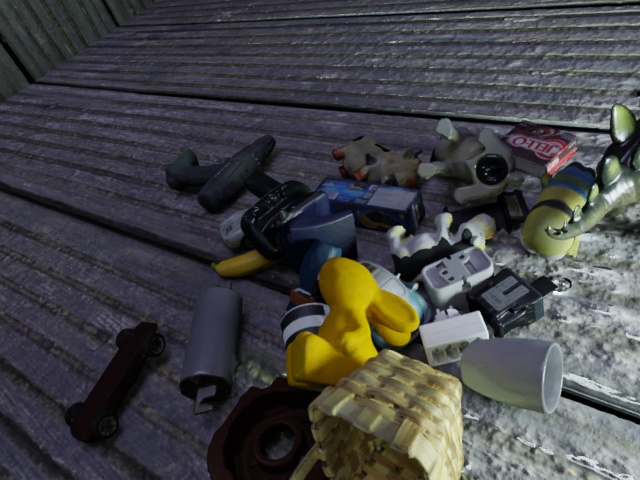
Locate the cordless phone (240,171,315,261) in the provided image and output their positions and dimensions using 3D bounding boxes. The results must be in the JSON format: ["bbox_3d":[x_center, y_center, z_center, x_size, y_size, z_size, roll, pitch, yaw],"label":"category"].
[{"bbox_3d":[-0.098,-0.060,0.965,0.184,0.088,0.146,32,61,33],"label":"cordless phone"}]

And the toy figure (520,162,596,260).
[{"bbox_3d":[0.358,-0.050,0.803,0.082,0.089,0.180,13,54,42],"label":"toy figure"}]

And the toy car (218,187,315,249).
[{"bbox_3d":[-0.099,-0.049,1.038,0.202,0.056,0.074,-31,40,-9],"label":"toy car"}]

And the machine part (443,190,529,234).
[{"bbox_3d":[0.270,-0.042,0.877,0.139,0.039,0.084,-14,49,8],"label":"machine part"}]

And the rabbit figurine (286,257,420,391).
[{"bbox_3d":[0.039,0.102,0.671,0.162,0.121,0.173,2,65,2],"label":"rabbit figurine"}]

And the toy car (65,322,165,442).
[{"bbox_3d":[-0.316,0.220,0.846,0.089,0.053,0.202,-3,47,37],"label":"toy car"}]

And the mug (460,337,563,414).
[{"bbox_3d":[0.233,0.150,0.655,0.107,0.080,0.109,2,26,36],"label":"mug"}]

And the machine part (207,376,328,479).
[{"bbox_3d":[-0.049,0.261,0.678,0.179,0.056,0.179,-12,41,11],"label":"machine part"}]

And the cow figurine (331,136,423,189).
[{"bbox_3d":[0.118,-0.139,1.020,0.127,0.085,0.195,-34,40,-4],"label":"cow figurine"}]

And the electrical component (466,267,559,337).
[{"bbox_3d":[0.271,0.079,0.736,0.119,0.047,0.075,-29,41,-4],"label":"electrical component"}]

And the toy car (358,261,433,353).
[{"bbox_3d":[0.079,0.081,0.781,0.109,0.102,0.162,-38,44,-18],"label":"toy car"}]

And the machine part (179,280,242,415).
[{"bbox_3d":[-0.165,0.157,0.828,0.079,0.079,0.243,-13,42,12],"label":"machine part"}]

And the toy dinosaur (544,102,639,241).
[{"bbox_3d":[0.446,-0.107,0.743,0.471,0.198,0.105,-42,41,-24],"label":"toy dinosaur"}]

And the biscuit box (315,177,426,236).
[{"bbox_3d":[0.082,-0.062,0.964,0.203,0.062,0.059,12,52,35],"label":"biscuit box"}]

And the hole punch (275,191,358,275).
[{"bbox_3d":[-0.002,-0.003,0.891,0.116,0.142,0.092,-35,51,-24],"label":"hole punch"}]

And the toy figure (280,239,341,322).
[{"bbox_3d":[-0.015,0.076,0.837,0.058,0.064,0.154,24,94,6],"label":"toy figure"}]

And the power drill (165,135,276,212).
[{"bbox_3d":[-0.231,-0.162,1.214,0.208,0.085,0.232,13,54,25],"label":"power drill"}]

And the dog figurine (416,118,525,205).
[{"bbox_3d":[0.266,-0.134,0.916,0.172,0.121,0.190,38,21,15],"label":"dog figurine"}]

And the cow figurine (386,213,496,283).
[{"bbox_3d":[0.191,0.014,0.826,0.167,0.068,0.098,-15,46,14],"label":"cow figurine"}]
